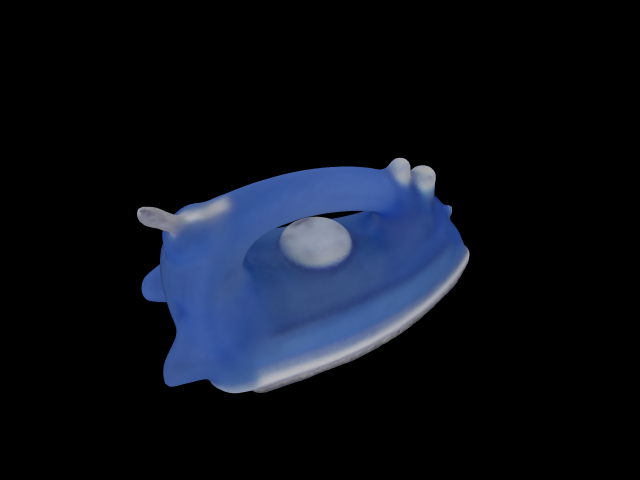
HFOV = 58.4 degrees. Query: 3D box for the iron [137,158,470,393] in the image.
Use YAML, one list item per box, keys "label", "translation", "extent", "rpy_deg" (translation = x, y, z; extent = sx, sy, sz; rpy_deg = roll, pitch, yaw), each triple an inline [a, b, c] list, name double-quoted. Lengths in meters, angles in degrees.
- label: "iron"
  translation: [0.004, 0.001, 0.400]
  extent: [0.259, 0.141, 0.118]
  rpy_deg: [-17, 48, -16]
